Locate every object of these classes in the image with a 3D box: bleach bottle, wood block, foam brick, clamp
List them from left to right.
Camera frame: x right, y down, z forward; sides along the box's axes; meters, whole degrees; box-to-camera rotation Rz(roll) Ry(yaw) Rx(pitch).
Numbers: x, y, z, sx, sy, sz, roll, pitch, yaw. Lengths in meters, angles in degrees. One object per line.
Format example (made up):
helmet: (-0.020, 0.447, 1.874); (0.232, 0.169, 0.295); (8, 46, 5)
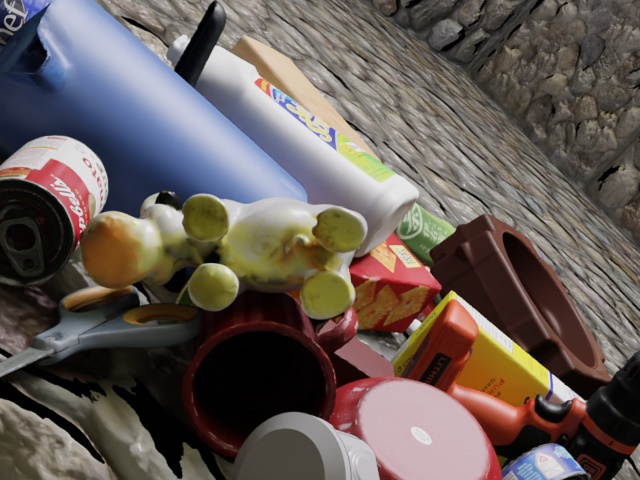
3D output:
clamp: (-0.125, -0.121, 0.884); (0.039, 0.120, 0.171); (-92, 172, -56)
bleach bottle: (-0.035, -0.091, 0.920); (0.251, 0.068, 0.102); (39, 19, 9)
wood block: (-0.035, -0.127, 1.202); (0.090, 0.091, 0.206); (18, 27, -52)
foam brick: (0.011, 0.100, 0.785); (0.078, 0.053, 0.051); (37, 17, -12)

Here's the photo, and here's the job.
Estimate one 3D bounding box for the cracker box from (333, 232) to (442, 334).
cracker box: (-0.006, 0.001, 0.968); (0.164, 0.072, 0.213); (49, 20, 30)

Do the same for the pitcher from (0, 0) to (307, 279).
pitcher: (-0.133, -0.067, 0.795); (0.242, 0.145, 0.149); (38, 38, -18)

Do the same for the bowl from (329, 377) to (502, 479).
bowl: (0.056, 0.140, 0.676); (0.162, 0.055, 0.162); (16, 37, -12)

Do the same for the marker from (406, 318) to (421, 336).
marker: (0.105, 0.104, 1.035); (0.020, 0.020, 0.121); (22, 24, -46)

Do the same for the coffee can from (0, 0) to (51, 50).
coffee can: (-0.271, -0.196, 0.848); (0.140, 0.103, 0.103); (23, 24, -45)

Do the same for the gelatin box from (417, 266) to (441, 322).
gelatin box: (0.113, 0.061, 1.144); (0.073, 0.030, 0.089); (49, 18, 24)

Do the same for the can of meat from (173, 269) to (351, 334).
can of meat: (-0.043, 0.039, 0.743); (0.084, 0.102, 0.057); (32, 19, -17)

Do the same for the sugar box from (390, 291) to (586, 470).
sugar box: (0.150, 0.136, 0.920); (0.176, 0.093, 0.048); (40, 18, 1)

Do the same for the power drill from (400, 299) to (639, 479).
power drill: (0.166, 0.127, 0.858); (0.187, 0.185, 0.057); (31, 20, 2)

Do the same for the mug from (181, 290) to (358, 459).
mug: (-0.029, 0.073, 0.670); (0.093, 0.117, 0.081); (55, 7, -18)

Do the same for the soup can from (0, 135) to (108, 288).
soup can: (-0.175, -0.021, 0.667); (0.068, 0.069, 0.102); (37, 17, -11)

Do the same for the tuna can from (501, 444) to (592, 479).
tuna can: (0.162, 0.195, 0.809); (0.086, 0.086, 0.034); (20, 24, -49)

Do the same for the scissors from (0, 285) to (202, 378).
scissors: (-0.128, 0.060, 0.591); (0.096, 0.016, 0.201); (7, 15, 6)
